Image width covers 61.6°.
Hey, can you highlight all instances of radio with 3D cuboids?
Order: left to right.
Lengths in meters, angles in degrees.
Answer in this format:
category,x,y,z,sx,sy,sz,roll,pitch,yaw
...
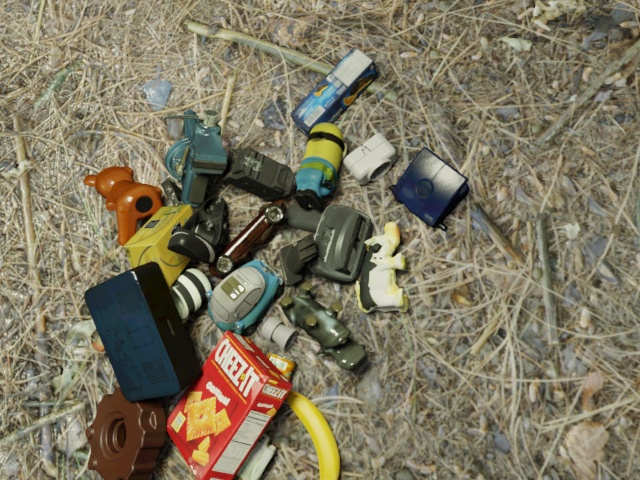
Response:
category,x,y,z,sx,sy,sz,roll,pitch,yaw
radio,-0.318,0.166,0.959,0.131,0.073,0.229,-19,93,22

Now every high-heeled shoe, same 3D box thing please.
category,x,y,z,sx,sy,sz,roll,pitch,yaw
high-heeled shoe,-0.217,-0.033,1.013,0.086,0.249,0.145,19,82,-5

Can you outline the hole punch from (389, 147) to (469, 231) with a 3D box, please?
category,x,y,z,sx,sy,sz,roll,pitch,yaw
hole punch,0.208,-0.098,1.011,0.142,0.092,0.116,42,91,17

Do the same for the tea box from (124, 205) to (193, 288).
category,x,y,z,sx,sy,sz,roll,pitch,yaw
tea box,-0.300,0.010,1.047,0.068,0.098,0.170,-3,30,14

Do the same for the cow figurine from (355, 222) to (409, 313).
category,x,y,z,sx,sy,sz,roll,pitch,yaw
cow figurine,0.113,0.051,1.002,0.098,0.068,0.167,-6,72,18

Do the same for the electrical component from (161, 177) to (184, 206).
category,x,y,z,sx,sy,sz,roll,pitch,yaw
electrical component,-0.312,-0.101,1.145,0.021,0.063,0.094,-31,69,3

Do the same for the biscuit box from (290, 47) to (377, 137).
category,x,y,z,sx,sy,sz,roll,pitch,yaw
biscuit box,0.030,-0.302,1.123,0.059,0.062,0.202,43,88,19

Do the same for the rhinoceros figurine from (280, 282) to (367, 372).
category,x,y,z,sx,sy,sz,roll,pitch,yaw
rhinoceros figurine,0.004,0.162,0.973,0.073,0.112,0.191,-32,51,-30

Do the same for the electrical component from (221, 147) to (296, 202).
category,x,y,z,sx,sy,sz,roll,pitch,yaw
electrical component,-0.127,-0.126,1.073,0.115,0.134,0.058,25,75,-25

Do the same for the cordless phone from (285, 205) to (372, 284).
category,x,y,z,sx,sy,sz,roll,pitch,yaw
cordless phone,-0.002,-0.002,1.047,0.184,0.088,0.146,12,78,28

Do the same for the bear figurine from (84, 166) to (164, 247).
category,x,y,z,sx,sy,sz,roll,pitch,yaw
bear figurine,-0.417,-0.082,1.151,0.196,0.120,0.131,22,124,43

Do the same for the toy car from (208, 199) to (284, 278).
category,x,y,z,sx,sy,sz,roll,pitch,yaw
toy car,-0.140,-0.003,1.060,0.202,0.089,0.053,-45,101,-9

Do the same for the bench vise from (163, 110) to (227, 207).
category,x,y,z,sx,sy,sz,roll,pitch,yaw
bench vise,-0.256,-0.198,1.106,0.129,0.223,0.241,-7,46,-17

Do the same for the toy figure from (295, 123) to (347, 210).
category,x,y,z,sx,sy,sz,roll,pitch,yaw
toy figure,0.001,-0.148,1.058,0.082,0.089,0.180,15,60,11

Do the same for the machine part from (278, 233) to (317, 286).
category,x,y,z,sx,sy,sz,roll,pitch,yaw
machine part,-0.045,0.036,1.014,0.039,0.139,0.084,-1,67,-23

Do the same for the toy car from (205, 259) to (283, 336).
category,x,y,z,sx,sy,sz,roll,pitch,yaw
toy car,-0.151,0.107,1.027,0.161,0.103,0.109,-46,71,-1

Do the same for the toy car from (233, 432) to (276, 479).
category,x,y,z,sx,sy,sz,roll,pitch,yaw
toy car,-0.154,0.432,0.958,0.074,0.056,0.201,31,84,19

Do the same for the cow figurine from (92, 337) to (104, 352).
category,x,y,z,sx,sy,sz,roll,pitch,yaw
cow figurine,-0.389,0.172,1.075,0.195,0.085,0.127,34,91,22

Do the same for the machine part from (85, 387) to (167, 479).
category,x,y,z,sx,sy,sz,roll,pitch,yaw
machine part,-0.362,0.361,0.996,0.179,0.056,0.179,-12,69,33
